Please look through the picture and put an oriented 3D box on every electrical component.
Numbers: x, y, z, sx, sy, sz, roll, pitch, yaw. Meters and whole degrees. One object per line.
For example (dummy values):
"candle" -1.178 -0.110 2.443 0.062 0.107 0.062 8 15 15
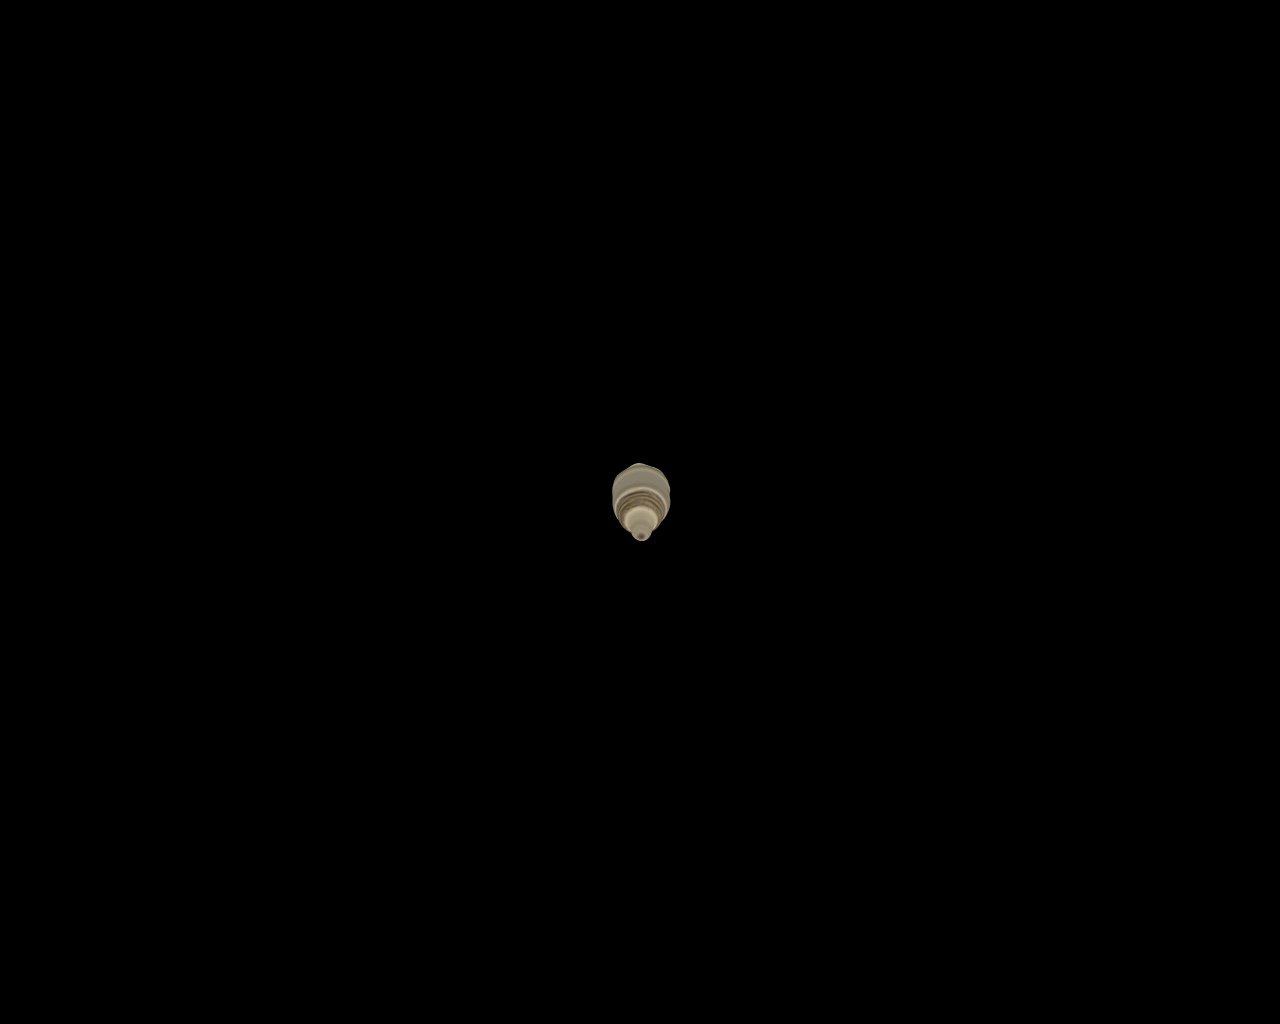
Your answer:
"electrical component" 0.001 -0.003 0.650 0.035 0.035 0.061 0 34 0
